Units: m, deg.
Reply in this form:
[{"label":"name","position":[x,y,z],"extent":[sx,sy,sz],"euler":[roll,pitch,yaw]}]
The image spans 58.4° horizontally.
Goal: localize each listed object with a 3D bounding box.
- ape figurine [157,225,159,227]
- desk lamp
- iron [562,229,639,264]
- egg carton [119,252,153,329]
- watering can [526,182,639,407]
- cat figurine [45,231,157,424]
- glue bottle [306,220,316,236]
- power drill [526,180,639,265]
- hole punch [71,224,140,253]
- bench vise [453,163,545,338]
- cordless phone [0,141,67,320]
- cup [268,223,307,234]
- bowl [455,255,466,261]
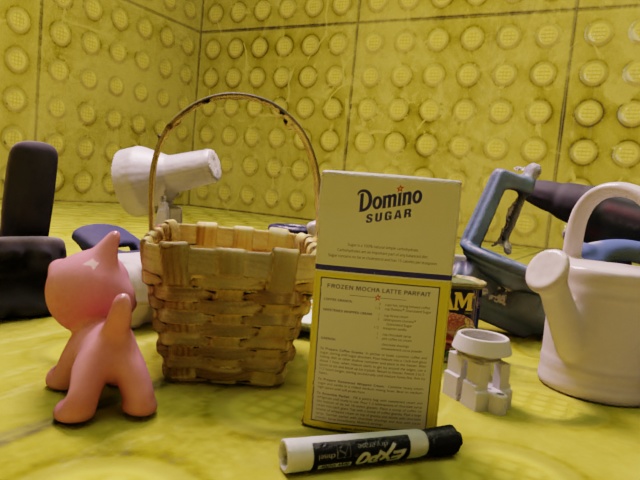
[{"label":"ape figurine","position":[-0.227,0.023,0.832],"extent":[0.076,0.092,0.077],"euler":[4,5,-11]},{"label":"desk lamp","position":[-0.252,-0.054,0.988],"extent":[0.203,0.213,0.118],"euler":[6,5,10]},{"label":"iron","position":[0.412,0.065,0.746],"extent":[0.258,0.141,0.118],"euler":[4,5,-11]},{"label":"egg carton","position":[-0.193,0.053,0.650],"extent":[0.107,0.069,0.151],"euler":[8,6,28]},{"label":"watering can","position":[0.260,0.043,0.524],"extent":[0.100,0.194,0.173],"euler":[9,6,37]},{"label":"cat figurine","position":[-0.159,0.053,0.410],"extent":[0.067,0.118,0.127],"euler":[2,6,-34]},{"label":"glue bottle","position":[0.008,0.003,0.840],"extent":[0.078,0.173,0.037],"euler":[4,5,-10]},{"label":"power drill","position":[0.406,0.022,0.849],"extent":[0.228,0.208,0.076],"euler":[8,6,25]},{"label":"hole punch","position":[-0.256,0.028,0.748],"extent":[0.101,0.091,0.109],"euler":[7,5,16]},{"label":"bench vise","position":[0.200,0.008,0.722],"extent":[0.207,0.220,0.121],"euler":[5,5,-9]},{"label":"cordless phone","position":[-0.338,-0.014,0.592],"extent":[0.093,0.185,0.148],"euler":[8,6,28]},{"label":"cup","position":[-0.047,0.019,1.052],"extent":[0.091,0.095,0.118],"euler":[7,5,23]},{"label":"bowl","position":[0.244,0.069,0.900],"extent":[0.167,0.075,0.167],"euler":[5,5,0]}]
